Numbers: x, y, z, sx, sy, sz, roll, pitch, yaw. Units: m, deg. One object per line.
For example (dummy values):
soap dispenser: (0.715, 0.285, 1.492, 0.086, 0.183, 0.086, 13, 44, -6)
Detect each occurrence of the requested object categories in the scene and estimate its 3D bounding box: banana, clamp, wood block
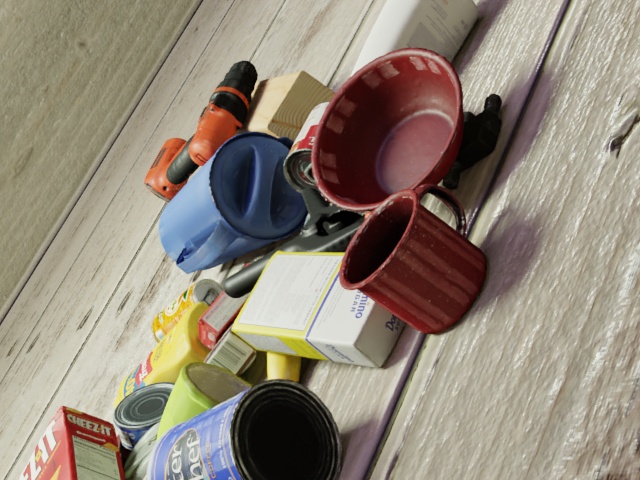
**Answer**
banana: (-0.036, 0.092, 1.054, 0.198, 0.037, 0.070, -103, 16, -69)
clamp: (-0.007, 0.001, 1.095, 0.164, 0.036, 0.210, -49, 23, -22)
wood block: (-0.043, -0.157, 1.416, 0.090, 0.090, 0.206, -58, 19, -7)

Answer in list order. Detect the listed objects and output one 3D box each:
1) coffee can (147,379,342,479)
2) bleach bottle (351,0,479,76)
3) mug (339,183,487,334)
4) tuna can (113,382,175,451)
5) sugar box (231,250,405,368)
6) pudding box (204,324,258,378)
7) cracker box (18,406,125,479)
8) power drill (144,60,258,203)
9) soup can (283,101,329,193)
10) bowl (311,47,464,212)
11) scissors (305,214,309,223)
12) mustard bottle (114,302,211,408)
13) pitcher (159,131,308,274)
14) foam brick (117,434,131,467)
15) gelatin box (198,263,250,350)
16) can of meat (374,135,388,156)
coffee can: (-0.063, 0.180, 0.863, 0.141, 0.102, 0.102, -33, 28, 48)
bleach bottle: (0.072, -0.169, 1.133, 0.068, 0.102, 0.250, 15, 70, 52)
mug: (0.079, 0.011, 0.836, 0.093, 0.081, 0.117, -24, 36, 57)
tuna can: (-0.183, 0.193, 1.173, 0.086, 0.034, 0.086, -13, 25, 6)
sugar box: (0.005, 0.058, 0.941, 0.177, 0.048, 0.093, 3, 58, 50)
pudding box: (-0.107, 0.138, 1.115, 0.113, 0.039, 0.090, -50, 3, 9)
cracker box: (-0.260, 0.285, 1.048, 0.164, 0.072, 0.214, -59, 24, 8)
power drill: (-0.161, -0.144, 1.455, 0.188, 0.057, 0.184, -39, 23, 48)
soup can: (0.005, -0.106, 1.231, 0.069, 0.068, 0.102, -38, 19, 41)
bowl: (0.071, -0.089, 0.957, 0.162, 0.055, 0.162, -21, 54, 32)
scissors: (-0.021, -0.006, 1.214, 0.096, 0.016, 0.201, -42, 22, 27)
mustard bottle: (-0.189, 0.162, 1.274, 0.192, 0.058, 0.096, -45, 22, 29)
pitcher: (-0.123, -0.029, 1.336, 0.243, 0.149, 0.145, -29, 70, 60)
foam brick: (-0.224, 0.264, 1.192, 0.078, 0.053, 0.051, -50, 19, 15)
gelatin box: (-0.097, 0.076, 1.184, 0.089, 0.030, 0.073, -50, -8, -20)
can of meat: (0.076, -0.088, 1.058, 0.102, 0.057, 0.084, -56, 16, -3)
